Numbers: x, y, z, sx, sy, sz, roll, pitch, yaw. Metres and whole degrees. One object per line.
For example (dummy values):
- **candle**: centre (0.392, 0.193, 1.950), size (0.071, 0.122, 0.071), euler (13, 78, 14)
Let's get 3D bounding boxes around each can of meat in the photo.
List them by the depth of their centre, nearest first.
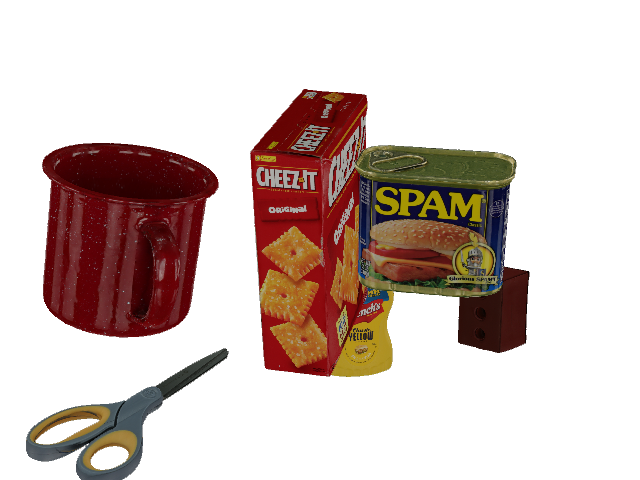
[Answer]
- **can of meat**: centre (0.074, -0.012, 0.700), size (0.102, 0.084, 0.057), euler (5, 24, 11)

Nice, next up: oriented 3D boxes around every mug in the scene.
- **mug**: centre (-0.101, 0.005, 0.570), size (0.093, 0.081, 0.117), euler (-3, 24, -31)

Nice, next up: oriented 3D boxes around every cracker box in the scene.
- **cracker box**: centre (-0.003, -0.010, 0.973), size (0.072, 0.214, 0.164), euler (6, 28, 13)

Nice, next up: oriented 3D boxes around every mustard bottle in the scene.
- **mustard bottle**: centre (0.050, 0.087, 1.435), size (0.096, 0.192, 0.058), euler (-3, 22, -8)

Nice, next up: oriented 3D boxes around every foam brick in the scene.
- **foam brick**: centre (0.175, 0.068, 1.079), size (0.053, 0.078, 0.051), euler (11, 18, 40)

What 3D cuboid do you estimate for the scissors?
- **scissors**: centre (-0.132, 0.139, 0.847), size (0.201, 0.016, 0.096), euler (-17, 36, -35)
